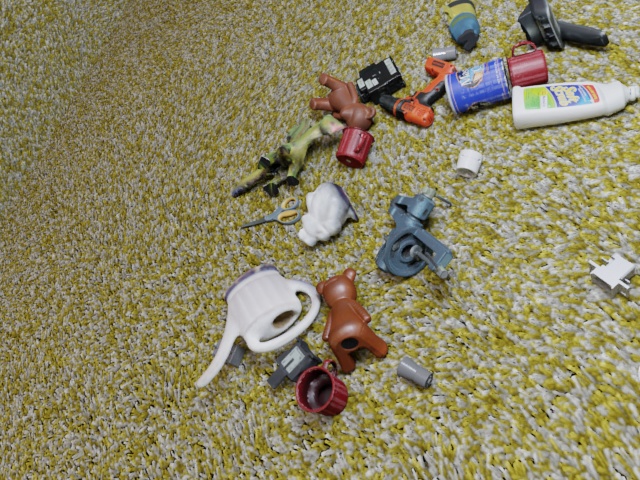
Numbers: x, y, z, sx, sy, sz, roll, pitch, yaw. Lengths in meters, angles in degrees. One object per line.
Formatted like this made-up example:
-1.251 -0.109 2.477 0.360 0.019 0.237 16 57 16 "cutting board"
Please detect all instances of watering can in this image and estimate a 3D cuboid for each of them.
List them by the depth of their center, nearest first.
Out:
-0.169 0.188 1.242 0.349 0.101 0.228 -29 48 -12 "watering can"

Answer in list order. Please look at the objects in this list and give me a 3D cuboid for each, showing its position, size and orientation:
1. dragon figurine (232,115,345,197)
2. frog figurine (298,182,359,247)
-0.097 -0.262 1.525 0.407 0.120 0.248 -15 35 42 "dragon figurine"
0.004 -0.066 1.313 0.160 0.121 0.139 -32 68 -3 "frog figurine"
